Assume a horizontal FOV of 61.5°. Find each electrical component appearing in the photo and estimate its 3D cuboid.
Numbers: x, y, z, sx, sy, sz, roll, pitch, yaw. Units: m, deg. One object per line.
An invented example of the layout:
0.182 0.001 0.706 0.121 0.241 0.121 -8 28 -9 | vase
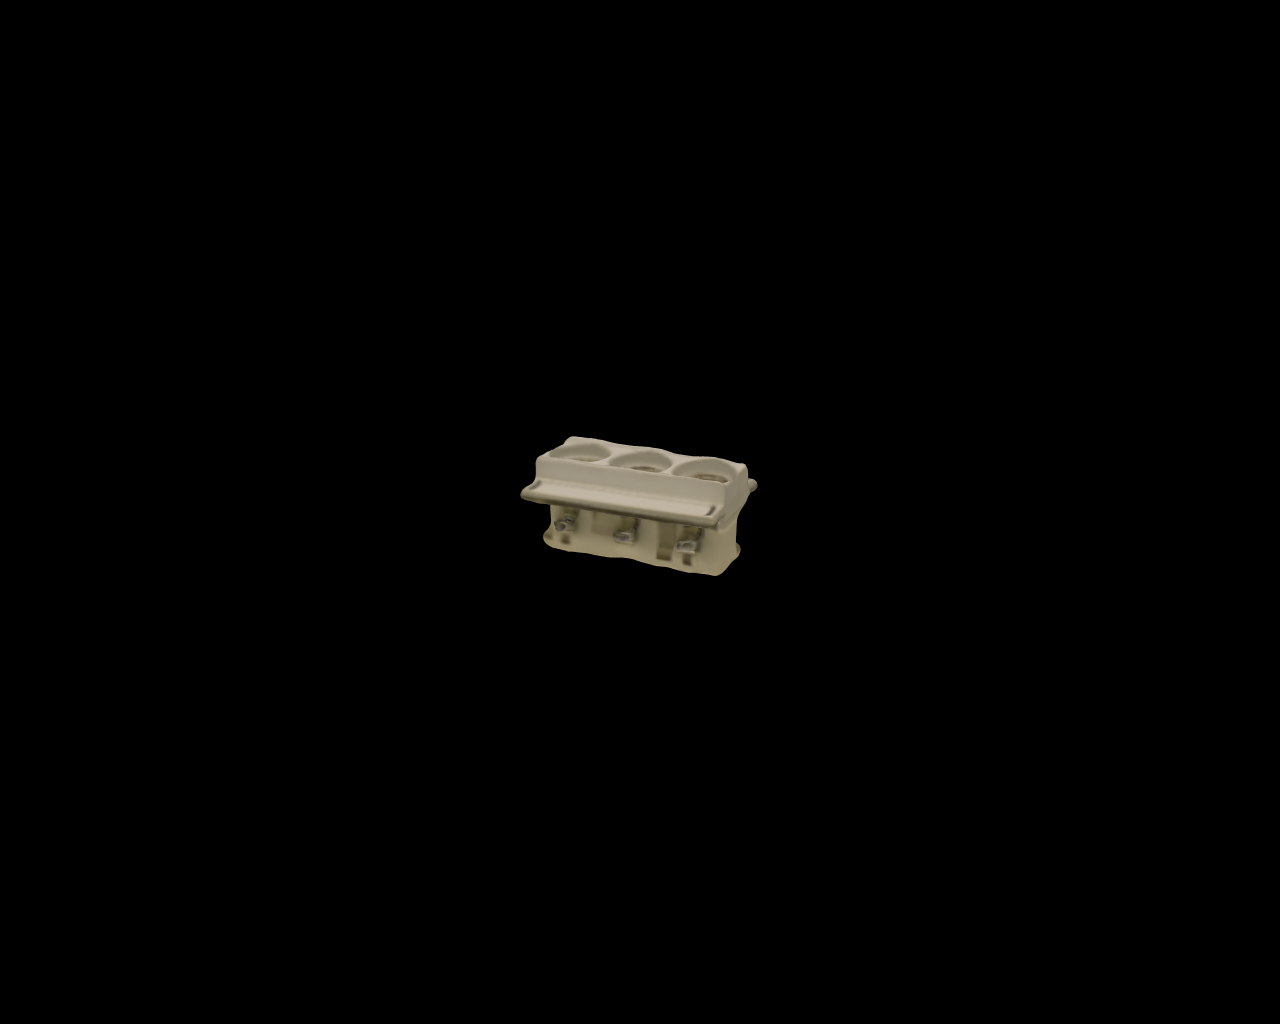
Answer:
0.001 -0.003 0.650 0.121 0.063 0.079 10 24 22 | electrical component
